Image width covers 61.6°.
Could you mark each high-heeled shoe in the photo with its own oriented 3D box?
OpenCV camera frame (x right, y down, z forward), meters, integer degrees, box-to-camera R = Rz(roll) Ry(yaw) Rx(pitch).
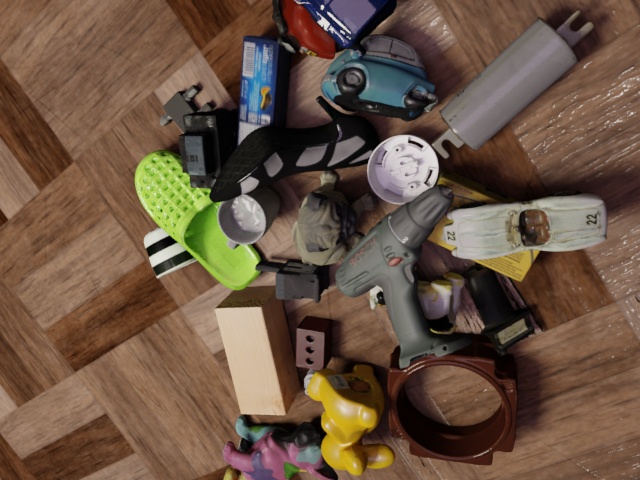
[{"bbox_3d":[-0.034,-0.108,0.798,0.249,0.086,0.145,-36,133,13],"label":"high-heeled shoe"}]

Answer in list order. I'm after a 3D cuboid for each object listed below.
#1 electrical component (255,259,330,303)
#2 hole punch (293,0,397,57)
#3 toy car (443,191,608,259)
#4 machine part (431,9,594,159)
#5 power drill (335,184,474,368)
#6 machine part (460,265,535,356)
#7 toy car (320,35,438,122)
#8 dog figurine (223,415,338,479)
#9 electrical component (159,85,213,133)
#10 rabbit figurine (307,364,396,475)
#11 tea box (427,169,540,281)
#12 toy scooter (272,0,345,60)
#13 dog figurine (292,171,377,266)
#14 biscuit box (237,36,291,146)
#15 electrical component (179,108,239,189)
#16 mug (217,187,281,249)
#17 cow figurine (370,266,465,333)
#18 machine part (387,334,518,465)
[{"bbox_3d":[-0.049,0.065,0.897,0.119,0.075,0.047,3,108,12],"label":"electrical component"},{"bbox_3d":[0.041,-0.318,0.668,0.142,0.092,0.116,45,75,-5],"label":"hole punch"},{"bbox_3d":[0.265,-0.018,0.705,0.202,0.056,0.073,-7,105,18],"label":"toy car"},{"bbox_3d":[0.246,-0.202,0.712,0.079,0.079,0.243,47,116,-2],"label":"machine part"},{"bbox_3d":[0.128,0.062,0.742,0.232,0.086,0.207,-35,79,41],"label":"power drill"},{"bbox_3d":[0.269,0.098,0.817,0.084,0.039,0.139,-30,92,-9],"label":"machine part"},{"bbox_3d":[0.086,-0.229,0.742,0.162,0.109,0.103,11,91,5],"label":"toy car"},{"bbox_3d":[-0.067,0.421,1.009,0.219,0.108,0.191,6,109,13],"label":"dog figurine"},{"bbox_3d":[-0.223,-0.208,0.887,0.094,0.021,0.063,-35,96,24],"label":"electrical component"},{"bbox_3d":[0.055,0.317,0.900,0.163,0.122,0.173,41,122,47],"label":"rabbit figurine"},{"bbox_3d":[0.235,-0.024,0.780,0.170,0.068,0.098,26,114,6],"label":"tea box"},{"bbox_3d":[-0.036,-0.335,0.739,0.135,0.075,0.183,-15,100,-11],"label":"toy scooter"},{"bbox_3d":[-0.004,-0.006,0.796,0.121,0.190,0.172,20,115,10],"label":"dog figurine"},{"bbox_3d":[-0.087,-0.204,0.823,0.059,0.063,0.202,12,111,13],"label":"biscuit box"},{"bbox_3d":[-0.163,-0.141,0.830,0.058,0.134,0.114,2,111,17],"label":"electrical component"},{"bbox_3d":[-0.108,-0.038,0.862,0.081,0.107,0.109,28,117,7],"label":"mug"},{"bbox_3d":[0.136,0.089,0.843,0.168,0.068,0.098,11,109,32],"label":"cow figurine"},{"bbox_3d":[0.214,0.256,0.874,0.201,0.087,0.201,2,110,16],"label":"machine part"}]
